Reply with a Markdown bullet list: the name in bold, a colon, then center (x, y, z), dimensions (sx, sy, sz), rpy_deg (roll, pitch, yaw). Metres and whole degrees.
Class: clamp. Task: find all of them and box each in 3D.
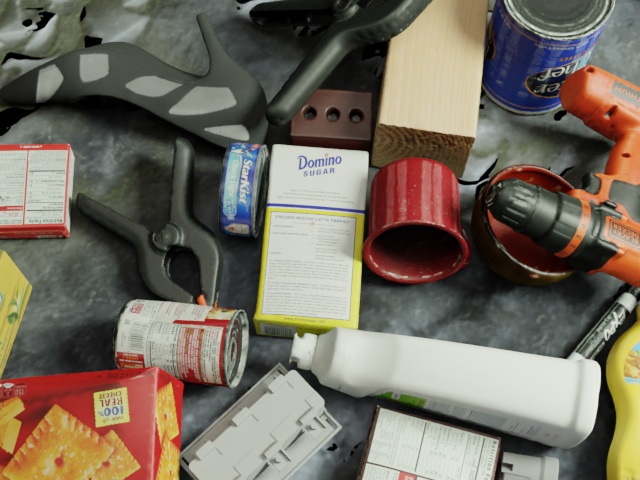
- **clamp**: center (0.022, -0.212, 0.996), dimensions (0.210, 0.036, 0.164), rpy_deg (-32, 47, 13)
- **clamp**: center (-0.133, -0.009, 0.979), dimensions (0.120, 0.039, 0.171), rpy_deg (-39, 79, 3)

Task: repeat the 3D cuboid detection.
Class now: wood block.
- **wood block**: center (0.108, -0.174, 1.023), dimensions (0.091, 0.090, 0.206), rpy_deg (8, 68, 2)

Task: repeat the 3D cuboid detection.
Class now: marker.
- **marker**: center (0.262, 0.075, 0.965), dimensions (0.020, 0.020, 0.121), rpy_deg (40, 73, 13)

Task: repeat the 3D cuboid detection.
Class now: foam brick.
- **foam brick**: center (0.011, -0.109, 1.017), dimensions (0.078, 0.051, 0.053), rpy_deg (3, 69, 0)

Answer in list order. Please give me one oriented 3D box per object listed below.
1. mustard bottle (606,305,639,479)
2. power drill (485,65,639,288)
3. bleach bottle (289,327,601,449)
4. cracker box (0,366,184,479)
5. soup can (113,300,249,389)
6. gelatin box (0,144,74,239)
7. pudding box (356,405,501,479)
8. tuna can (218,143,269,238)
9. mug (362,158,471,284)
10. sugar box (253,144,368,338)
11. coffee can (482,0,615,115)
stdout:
- **mustard bottle**: center (0.297, 0.129, 0.923), dimensions (0.096, 0.058, 0.191), rpy_deg (5, 69, 0)
- **power drill**: center (0.240, -0.061, 0.944), dimensions (0.184, 0.057, 0.187), rpy_deg (24, 61, -14)
- **bleach bottle**: center (0.099, 0.116, 0.901), dimensions (0.251, 0.102, 0.068), rpy_deg (12, 69, 3)
- **cracker box**: center (-0.200, 0.215, 0.857), dimensions (0.164, 0.072, 0.213), rpy_deg (-5, 67, 13)
- **soup can**: center (-0.119, 0.089, 0.920), dimensions (0.102, 0.068, 0.068), rpy_deg (5, 68, 11)
- **gelatin box**: center (-0.270, -0.045, 1.000), dimensions (0.073, 0.030, 0.089), rpy_deg (-1, 68, -3)
- **pudding box**: center (0.090, 0.199, 0.904), dimensions (0.113, 0.039, 0.090), rpy_deg (15, 68, 3)
- **tuna can**: center (-0.069, -0.046, 0.972), dimensions (0.034, 0.086, 0.086), rpy_deg (6, 68, 3)
- **mug**: center (0.094, -0.015, 0.964), dimensions (0.117, 0.093, 0.081), rpy_deg (28, 47, -29)
- **sugar box**: center (-0.006, 0.001, 0.977), dimensions (0.093, 0.048, 0.176), rpy_deg (5, 65, 1)
- **coffee can**: center (0.209, -0.195, 1.005), dimensions (0.103, 0.140, 0.103), rpy_deg (0, 69, -1)
